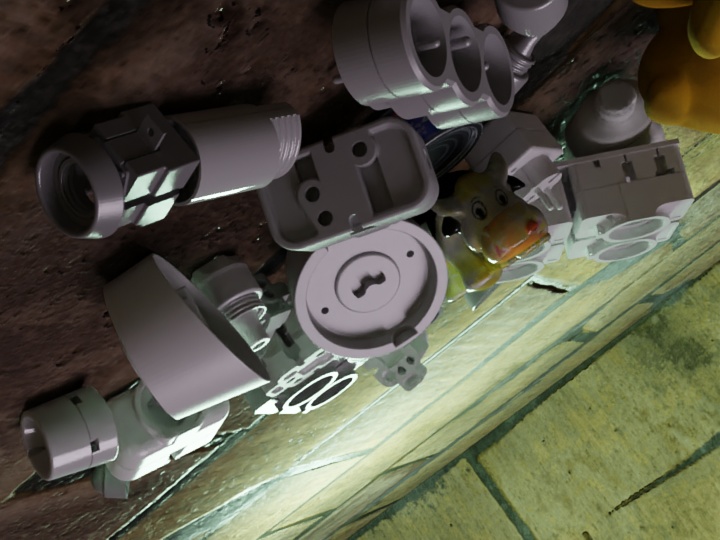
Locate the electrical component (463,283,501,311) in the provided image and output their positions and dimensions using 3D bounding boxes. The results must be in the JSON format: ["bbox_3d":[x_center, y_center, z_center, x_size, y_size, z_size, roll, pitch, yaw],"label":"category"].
[{"bbox_3d":[0.128,-0.014,1.008,0.099,0.064,0.099,-32,164,-11],"label":"electrical component"}]

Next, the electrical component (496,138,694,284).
[{"bbox_3d":[0.169,-0.043,0.891,0.186,0.060,0.105,-11,162,0],"label":"electrical component"}]

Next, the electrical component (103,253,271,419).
[{"bbox_3d":[-0.104,0.037,0.630,0.064,0.099,0.099,-28,164,-2],"label":"electrical component"}]

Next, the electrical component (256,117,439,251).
[{"bbox_3d":[-0.005,-0.048,0.623,0.095,0.053,0.059,-19,177,9],"label":"electrical component"}]

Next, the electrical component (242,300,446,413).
[{"bbox_3d":[-0.012,0.052,0.923,0.186,0.060,0.105,-38,164,10],"label":"electrical component"}]

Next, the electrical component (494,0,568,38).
[{"bbox_3d":[0.096,-0.150,0.600,0.040,0.040,0.078,-36,164,4],"label":"electrical component"}]

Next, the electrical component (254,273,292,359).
[{"bbox_3d":[-0.085,0.039,0.771,0.066,0.048,0.055,-21,152,-40],"label":"electrical component"}]

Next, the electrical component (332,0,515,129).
[{"bbox_3d":[0.022,-0.105,0.563,0.074,0.052,0.138,-8,175,29],"label":"electrical component"}]

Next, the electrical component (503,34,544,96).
[{"bbox_3d":[0.091,-0.128,0.664,0.035,0.035,0.061,-13,150,-53],"label":"electrical component"}]

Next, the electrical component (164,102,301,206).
[{"bbox_3d":[-0.062,-0.060,0.536,0.081,0.043,0.043,-18,157,-45],"label":"electrical component"}]

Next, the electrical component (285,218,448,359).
[{"bbox_3d":[0.000,0.000,0.745,0.108,0.060,0.108,-8,120,-14],"label":"electrical component"}]

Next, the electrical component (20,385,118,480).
[{"bbox_3d":[-0.200,0.112,0.735,0.047,0.055,0.055,-18,157,-36],"label":"electrical component"}]

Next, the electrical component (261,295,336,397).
[{"bbox_3d":[-0.055,0.053,0.848,0.078,0.057,0.058,-36,164,3],"label":"electrical component"}]

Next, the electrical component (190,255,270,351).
[{"bbox_3d":[-0.082,0.024,0.701,0.043,0.062,0.043,-32,164,-10],"label":"electrical component"}]

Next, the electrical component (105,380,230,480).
[{"bbox_3d":[-0.153,0.114,0.832,0.095,0.053,0.059,-23,160,-35],"label":"electrical component"}]

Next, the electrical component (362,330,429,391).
[{"bbox_3d":[0.036,0.076,1.073,0.058,0.078,0.057,-44,-177,26],"label":"electrical component"}]

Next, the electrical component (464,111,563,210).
[{"bbox_3d":[0.125,-0.075,0.806,0.047,0.076,0.066,-43,162,26],"label":"electrical component"}]

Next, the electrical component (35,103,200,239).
[{"bbox_3d":[-0.111,-0.042,0.486,0.055,0.048,0.066,-29,165,-48],"label":"electrical component"}]
